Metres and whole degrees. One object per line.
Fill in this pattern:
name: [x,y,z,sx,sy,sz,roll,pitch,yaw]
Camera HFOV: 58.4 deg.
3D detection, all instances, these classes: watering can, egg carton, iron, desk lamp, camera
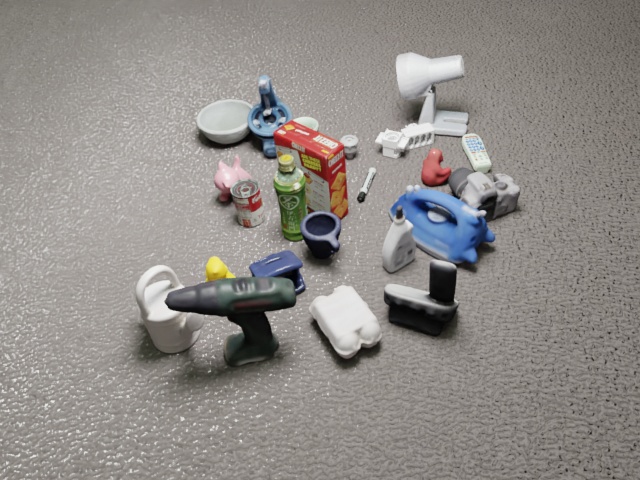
watering can: [-0.296,0.129,1.116,0.172,0.194,0.101,7,48,12]
egg carton: [0.051,0.161,1.138,0.107,0.069,0.150,-25,49,-17]
iron: [0.258,-0.058,1.276,0.257,0.142,0.119,29,56,29]
desk lamp: [0.306,-0.402,1.548,0.203,0.214,0.118,7,48,12]
camera: [0.378,-0.123,1.355,0.143,0.101,0.136,-18,48,-12]

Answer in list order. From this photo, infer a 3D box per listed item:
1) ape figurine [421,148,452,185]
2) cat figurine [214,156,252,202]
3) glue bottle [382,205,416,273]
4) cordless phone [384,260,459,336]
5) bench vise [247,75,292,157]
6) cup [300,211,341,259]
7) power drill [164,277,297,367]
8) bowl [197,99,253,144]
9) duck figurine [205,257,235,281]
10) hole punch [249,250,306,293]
ape figurine: [0.287,-0.188,1.431,0.076,0.092,0.077,-26,49,-18]
cat figurine: [-0.223,-0.156,1.432,0.067,0.118,0.128,9,48,14]
glue bottle: [0.168,-0.008,1.216,0.078,0.173,0.037,-28,50,-20]
cordless phone: [0.198,0.089,1.112,0.147,0.185,0.094,12,49,16]
bench vise: [-0.149,-0.364,1.552,0.121,0.220,0.207,-17,47,-11]
cup: [0.012,0.005,1.273,0.092,0.095,0.117,-26,50,-18]
power drill: [-0.153,0.147,1.075,0.229,0.209,0.075,-13,47,-6]
bowl: [-0.261,-0.324,1.625,0.167,0.075,0.167,-3,46,3]
duck figurine: [-0.218,0.082,1.227,0.077,0.086,0.104,-15,47,-8]
hole punch: [-0.096,0.066,1.228,0.109,0.091,0.101,-21,48,-14]
